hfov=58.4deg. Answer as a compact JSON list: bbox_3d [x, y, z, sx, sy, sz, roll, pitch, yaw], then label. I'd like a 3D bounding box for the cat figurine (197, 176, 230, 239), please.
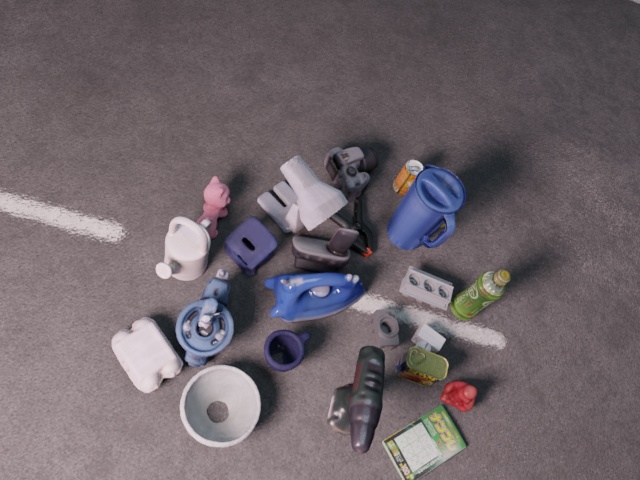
[{"bbox_3d":[-0.259,-0.086,1.396,0.067,0.117,0.128,20,60,-5],"label":"cat figurine"}]

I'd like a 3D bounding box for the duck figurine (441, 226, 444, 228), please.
[{"bbox_3d":[0.342,-0.088,1.589,0.077,0.086,0.105,42,60,8],"label":"duck figurine"}]

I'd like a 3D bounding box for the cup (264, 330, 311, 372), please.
[{"bbox_3d":[-0.076,0.251,1.287,0.118,0.095,0.091,-30,74,-27],"label":"cup"}]

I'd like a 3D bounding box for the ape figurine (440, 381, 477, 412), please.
[{"bbox_3d":[0.338,0.364,1.350,0.076,0.092,0.077,-19,70,-24],"label":"ape figurine"}]

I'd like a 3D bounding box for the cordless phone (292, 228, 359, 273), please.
[{"bbox_3d":[0.013,0.005,1.388,0.148,0.185,0.094,9,61,-11],"label":"cordless phone"}]

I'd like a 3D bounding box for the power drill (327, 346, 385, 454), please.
[{"bbox_3d":[0.081,0.349,1.215,0.075,0.208,0.229,17,60,-6],"label":"power drill"}]

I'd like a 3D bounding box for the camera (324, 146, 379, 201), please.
[{"bbox_3d":[0.102,-0.202,1.570,0.137,0.100,0.143,-21,71,-24],"label":"camera"}]

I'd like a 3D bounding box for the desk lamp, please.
[{"bbox_3d":[-0.045,-0.099,1.409,0.118,0.213,0.203,-38,78,-29],"label":"desk lamp"}]

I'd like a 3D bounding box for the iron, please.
[{"bbox_3d":[0.006,0.112,1.356,0.259,0.141,0.118,-6,65,-19],"label":"iron"}]

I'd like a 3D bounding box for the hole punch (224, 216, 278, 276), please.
[{"bbox_3d":[-0.167,0.015,1.386,0.108,0.091,0.101,45,61,10],"label":"hole punch"}]

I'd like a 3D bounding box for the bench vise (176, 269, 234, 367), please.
[{"bbox_3d":[-0.244,0.146,1.220,0.122,0.219,0.207,1,63,-15],"label":"bench vise"}]

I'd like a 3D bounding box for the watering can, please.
[{"bbox_3d":[-0.299,0.017,1.287,0.101,0.194,0.173,14,60,-9],"label":"watering can"}]

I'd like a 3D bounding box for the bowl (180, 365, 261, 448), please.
[{"bbox_3d":[-0.211,0.354,1.206,0.168,0.074,0.167,7,62,-13],"label":"bowl"}]

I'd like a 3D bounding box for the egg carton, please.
[{"bbox_3d":[-0.370,0.245,1.220,0.107,0.069,0.150,-33,76,-28],"label":"egg carton"}]
